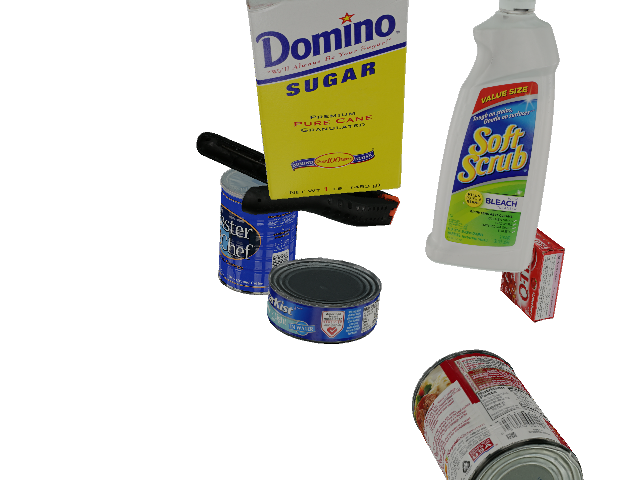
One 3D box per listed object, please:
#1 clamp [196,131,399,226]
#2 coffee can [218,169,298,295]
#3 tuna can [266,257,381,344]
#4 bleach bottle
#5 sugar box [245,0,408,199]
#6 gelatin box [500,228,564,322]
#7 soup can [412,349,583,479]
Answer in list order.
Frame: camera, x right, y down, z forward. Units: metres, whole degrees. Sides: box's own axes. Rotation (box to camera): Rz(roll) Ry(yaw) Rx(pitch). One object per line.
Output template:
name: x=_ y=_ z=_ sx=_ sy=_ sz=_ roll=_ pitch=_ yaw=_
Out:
clamp: x=-0.011 y=-0.046 z=1.049 sx=0.209 sy=0.036 sz=0.165 roll=15 pitch=20 yaw=-22
coffee can: x=-0.080 y=-0.015 z=1.387 sx=0.103 sy=0.140 sz=0.103 roll=3 pitch=27 yaw=-2
tuna can: x=0.002 y=0.045 z=0.807 sx=0.086 sy=0.034 sz=0.086 roll=4 pitch=22 yaw=-2
bleach bottle: x=0.155 y=-0.100 z=0.959 sx=0.103 sy=0.251 sz=0.068 roll=7 pitch=22 yaw=12
sugar box: x=0.006 y=-0.097 z=0.666 sx=0.093 sy=0.048 sz=0.176 roll=-6 pitch=-34 yaw=-1
gelatin box: x=0.231 y=0.033 z=1.172 sx=0.030 sy=0.089 sz=0.073 roll=-9 pitch=30 yaw=-20
soup can: x=0.098 y=0.115 z=0.603 sx=0.068 sy=0.068 sz=0.102 roll=0 pitch=22 yaw=-12
